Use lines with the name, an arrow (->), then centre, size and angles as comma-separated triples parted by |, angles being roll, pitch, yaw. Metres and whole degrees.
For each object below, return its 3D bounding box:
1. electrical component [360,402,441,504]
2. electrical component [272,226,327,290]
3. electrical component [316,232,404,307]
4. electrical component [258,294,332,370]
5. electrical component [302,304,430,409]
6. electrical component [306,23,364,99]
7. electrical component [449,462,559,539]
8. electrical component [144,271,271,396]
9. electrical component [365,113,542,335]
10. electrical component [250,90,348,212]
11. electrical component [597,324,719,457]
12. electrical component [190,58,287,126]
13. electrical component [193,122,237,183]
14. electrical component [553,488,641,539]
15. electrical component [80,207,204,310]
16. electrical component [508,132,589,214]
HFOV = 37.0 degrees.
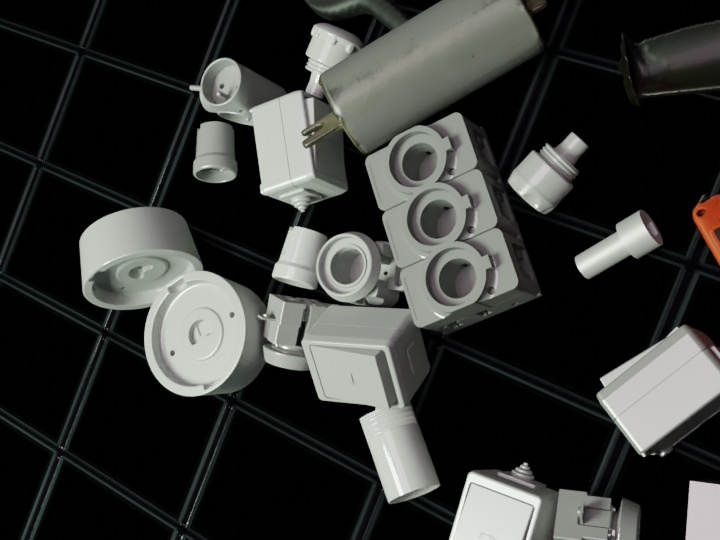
electrical component -> 0.030, 0.139, 0.853 | 0.043, 0.043, 0.081 | -28, 69, 22
electrical component -> -0.050, -0.010, 0.926 | 0.040, 0.040, 0.046 | 11, 81, 30
electrical component -> 0.000, 0.000, 0.885 | 0.078, 0.057, 0.058 | 4, 84, 30
electrical component -> -0.055, 0.053, 0.909 | 0.048, 0.066, 0.055 | 23, 103, 64
electrical component -> -0.002, 0.070, 0.858 | 0.096, 0.061, 0.061 | 2, 122, 29
electrical component -> -0.028, -0.181, 0.940 | 0.048, 0.048, 0.062 | 31, 104, 29
electrical component -> 0.106, 0.188, 0.791 | 0.062, 0.061, 0.096 | 16, 89, 30
electrical component -> -0.128, 0.058, 0.944 | 0.108, 0.060, 0.108 | -5, 79, 28
electrical component -> 0.071, -0.036, 0.849 | 0.089, 0.062, 0.150 | -25, 70, 24
electrical component -> -0.048, -0.098, 0.926 | 0.061, 0.062, 0.096 | -16, 74, 26
electrical component -> 0.220, 0.078, 0.746 | 0.096, 0.062, 0.061 | -42, 64, 17
electrical component -> -0.117, -0.158, 0.965 | 0.079, 0.077, 0.044 | 10, 86, 31
electrical component -> -0.133, -0.108, 0.989 | 0.040, 0.040, 0.046 | -11, 70, 27
electrical component -> 0.169, 0.183, 0.761 | 0.055, 0.066, 0.048 | 3, 56, 18
electrical component -> -0.201, -0.016, 0.974 | 0.108, 0.108, 0.060 | -29, 63, 22
electrical component -> 0.148, -0.077, 0.824 | 0.062, 0.043, 0.043 | -48, 63, 12
